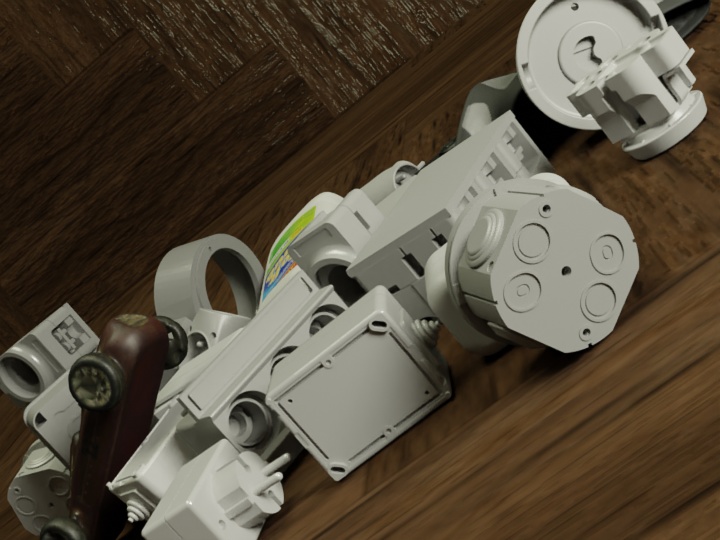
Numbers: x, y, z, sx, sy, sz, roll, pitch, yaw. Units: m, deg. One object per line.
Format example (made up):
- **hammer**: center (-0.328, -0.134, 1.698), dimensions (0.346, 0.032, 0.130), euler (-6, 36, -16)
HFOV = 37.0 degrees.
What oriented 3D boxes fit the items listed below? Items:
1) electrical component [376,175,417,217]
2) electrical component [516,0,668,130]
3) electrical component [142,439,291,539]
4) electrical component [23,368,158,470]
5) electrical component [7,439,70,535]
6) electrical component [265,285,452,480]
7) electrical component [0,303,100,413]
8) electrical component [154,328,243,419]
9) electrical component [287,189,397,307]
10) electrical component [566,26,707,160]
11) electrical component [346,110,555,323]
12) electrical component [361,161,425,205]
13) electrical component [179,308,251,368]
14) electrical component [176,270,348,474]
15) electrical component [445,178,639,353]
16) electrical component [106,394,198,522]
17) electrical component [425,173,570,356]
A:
- **electrical component**: center (0.027, -0.024, 0.861), dimensions (0.100, 0.048, 0.099), euler (-38, 11, 11)
- **electrical component**: center (0.164, -0.156, 0.781), dimensions (0.108, 0.108, 0.060), euler (-39, 4, 6)
- **electrical component**: center (-0.068, 0.125, 0.590), dimensions (0.077, 0.047, 0.065), euler (-36, 12, 22)
- **electrical component**: center (-0.198, 0.129, 0.842), dimensions (0.078, 0.113, 0.057), euler (-44, 14, -19)
- **electrical component**: center (-0.250, 0.181, 0.900), dimensions (0.080, 0.080, 0.051), euler (-36, 16, 21)
- **electrical component**: center (0.005, 0.055, 0.584), dimensions (0.096, 0.061, 0.061), euler (-38, 11, 11)
- **electrical component**: center (-0.264, 0.120, 1.001), dimensions (0.089, 0.150, 0.061), euler (-32, 12, 36)
- **electrical component**: center (-0.098, 0.092, 0.785), dimensions (0.096, 0.061, 0.061), euler (-32, 13, 36)
- **electrical component**: center (0.000, 0.000, 0.746), dimensions (0.050, 0.089, 0.055), euler (-31, 14, 41)
- **electrical component**: center (0.175, -0.106, 0.662), dimensions (0.078, 0.057, 0.058), euler (-27, 17, 50)
- **electrical component**: center (0.067, -0.032, 0.722), dimensions (0.089, 0.061, 0.150), euler (-32, 13, 36)
- **electrical component**: center (0.038, -0.082, 1.066), dimensions (0.077, 0.044, 0.079), euler (-26, 17, 52)
- **electrical component**: center (-0.106, 0.075, 0.867), dimensions (0.079, 0.044, 0.077), euler (10, 88, 46)
- **electrical component**: center (-0.055, 0.070, 0.681), dimensions (0.121, 0.078, 0.063), euler (-48, 14, -34)
- **electrical component**: center (0.084, -0.002, 0.500), dimensions (0.080, 0.080, 0.051), euler (-42, 16, -9)
- **electrical component**: center (-0.115, 0.131, 0.704), dimensions (0.062, 0.061, 0.096), euler (-29, 22, 55)
- **electrical component**: center (0.083, -0.002, 0.569), dimensions (0.095, 0.053, 0.059), euler (-38, 11, 11)
